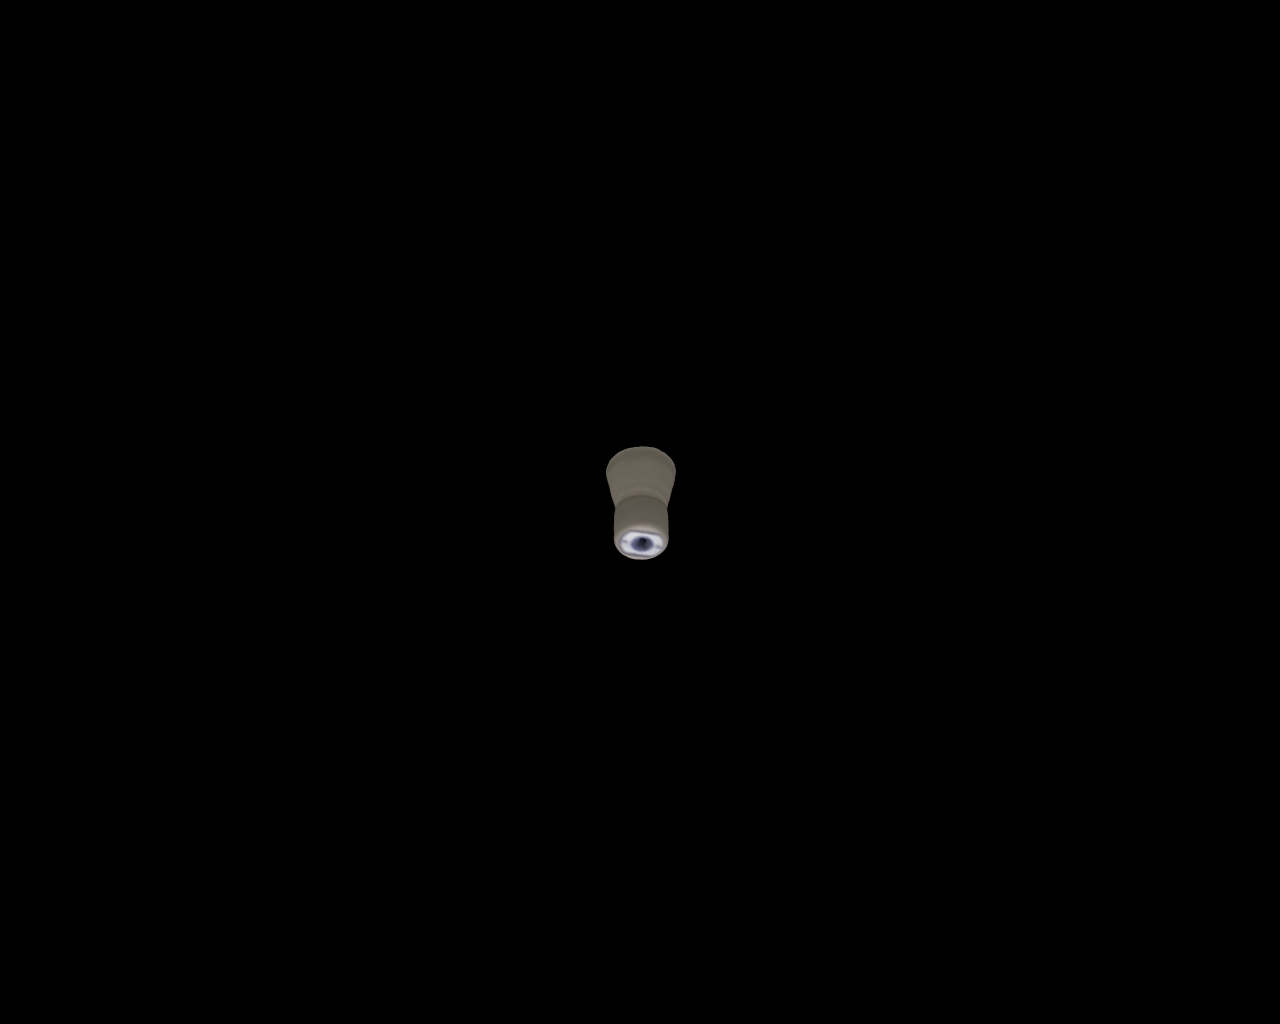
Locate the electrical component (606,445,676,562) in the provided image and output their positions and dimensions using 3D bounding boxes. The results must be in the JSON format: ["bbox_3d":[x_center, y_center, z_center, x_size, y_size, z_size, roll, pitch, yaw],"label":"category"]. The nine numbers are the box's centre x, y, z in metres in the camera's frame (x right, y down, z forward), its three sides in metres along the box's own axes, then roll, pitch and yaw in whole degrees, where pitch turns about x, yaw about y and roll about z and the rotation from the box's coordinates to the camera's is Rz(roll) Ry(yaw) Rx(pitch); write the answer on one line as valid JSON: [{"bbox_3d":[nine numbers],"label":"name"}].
[{"bbox_3d":[0.001,-0.003,0.650,0.044,0.065,0.044,0,-43,0],"label":"electrical component"}]
